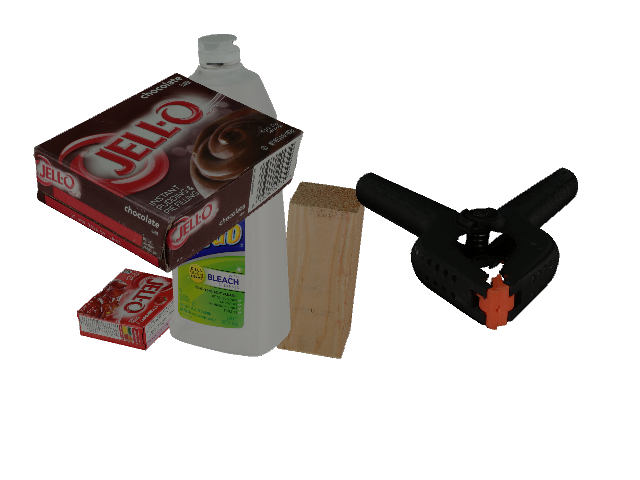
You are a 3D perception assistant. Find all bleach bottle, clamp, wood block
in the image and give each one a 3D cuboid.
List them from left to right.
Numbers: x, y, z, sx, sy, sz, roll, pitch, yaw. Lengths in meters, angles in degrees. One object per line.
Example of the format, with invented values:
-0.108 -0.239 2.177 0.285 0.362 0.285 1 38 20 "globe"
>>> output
-0.078 -0.036 0.840 0.103 0.251 0.068 11 27 27 "bleach bottle"
0.001 0.038 1.402 0.090 0.206 0.090 9 23 6 "wood block"
0.097 -0.004 0.725 0.164 0.036 0.210 1 25 9 "clamp"

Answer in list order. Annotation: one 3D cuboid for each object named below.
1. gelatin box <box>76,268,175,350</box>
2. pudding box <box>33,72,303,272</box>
-0.175 0.063 1.010 0.073 0.030 0.089 11 31 21 "gelatin box"
-0.078 -0.039 0.558 0.090 0.039 0.113 28 39 22 "pudding box"
